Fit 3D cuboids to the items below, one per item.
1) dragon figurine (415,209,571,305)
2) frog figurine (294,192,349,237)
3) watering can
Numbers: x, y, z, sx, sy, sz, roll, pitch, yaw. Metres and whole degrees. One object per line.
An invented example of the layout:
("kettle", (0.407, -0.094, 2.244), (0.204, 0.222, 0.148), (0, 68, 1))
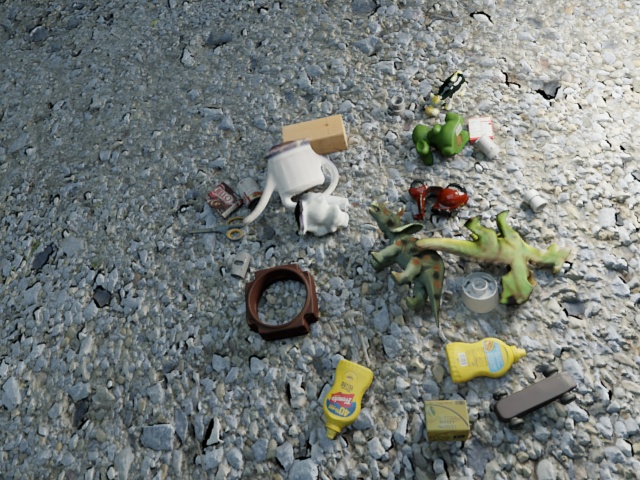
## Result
("dragon figurine", (0.476, 0.059, 1.372), (0.412, 0.247, 0.119), (-14, -28, -13))
("frog figurine", (0.005, -0.081, 1.600), (0.160, 0.138, 0.122), (-5, -5, -17))
("watering can", (-0.113, -0.196, 1.649), (0.349, 0.225, 0.103), (-21, -1, -13))
